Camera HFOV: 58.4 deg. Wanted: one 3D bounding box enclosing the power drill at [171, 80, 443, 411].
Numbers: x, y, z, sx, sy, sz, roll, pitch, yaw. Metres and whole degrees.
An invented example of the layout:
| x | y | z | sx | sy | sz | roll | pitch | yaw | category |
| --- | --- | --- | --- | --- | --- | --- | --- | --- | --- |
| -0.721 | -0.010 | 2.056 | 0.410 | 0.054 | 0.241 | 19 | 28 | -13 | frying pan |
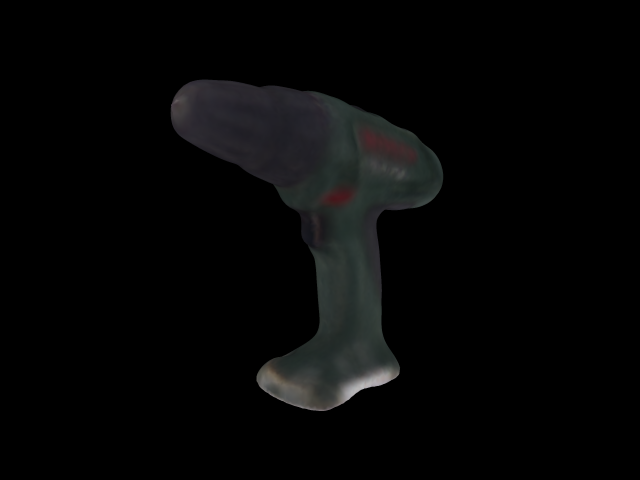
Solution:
| x | y | z | sx | sy | sz | roll | pitch | yaw | category |
| --- | --- | --- | --- | --- | --- | --- | --- | --- | --- |
| 0.004 | 0.001 | 0.400 | 0.075 | 0.208 | 0.230 | 10 | 15 | 42 | power drill |
